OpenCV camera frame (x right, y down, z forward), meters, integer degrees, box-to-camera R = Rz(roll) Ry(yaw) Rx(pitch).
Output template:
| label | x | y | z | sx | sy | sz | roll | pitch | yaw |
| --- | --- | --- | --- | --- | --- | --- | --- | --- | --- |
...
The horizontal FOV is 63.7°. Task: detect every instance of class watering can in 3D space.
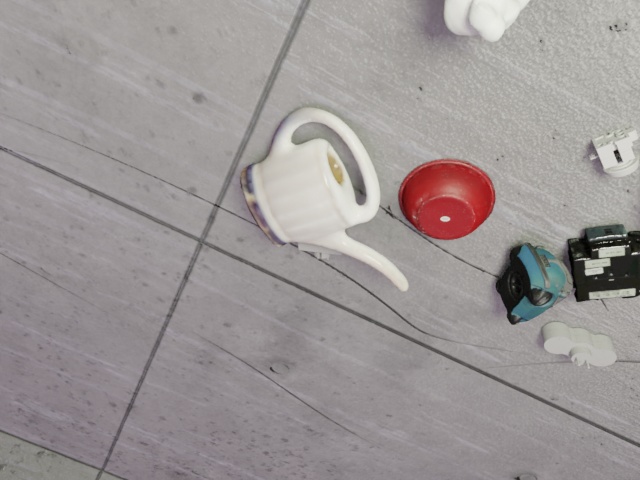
| label | x | y | z | sx | sy | sz | roll | pitch | yaw |
| --- | --- | --- | --- | --- | --- | --- | --- | --- | --- |
| watering can | 0.003 | -0.043 | 0.862 | 0.223 | 0.344 | 0.106 | -17 | 15 | 24 |

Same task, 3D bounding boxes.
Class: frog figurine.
| label | x | y | z | sx | sy | sz | roll | pitch | yaw |
| --- | --- | --- | --- | --- | --- | --- | --- | --- | --- |
| frog figurine | 0.181 | -0.303 | 0.586 | 0.137 | 0.120 | 0.163 | 31 | 38 | -12 |
